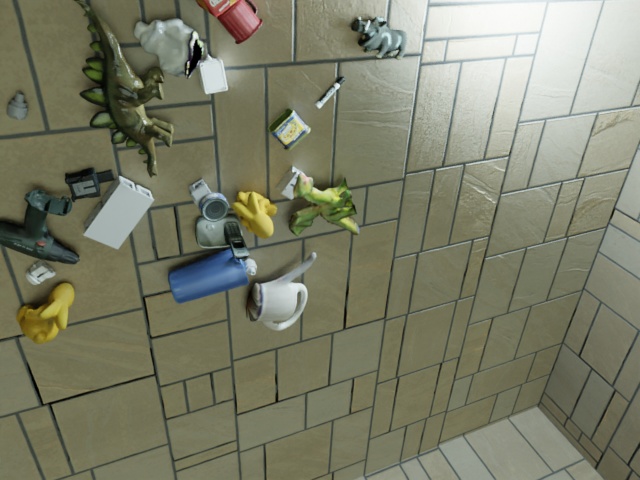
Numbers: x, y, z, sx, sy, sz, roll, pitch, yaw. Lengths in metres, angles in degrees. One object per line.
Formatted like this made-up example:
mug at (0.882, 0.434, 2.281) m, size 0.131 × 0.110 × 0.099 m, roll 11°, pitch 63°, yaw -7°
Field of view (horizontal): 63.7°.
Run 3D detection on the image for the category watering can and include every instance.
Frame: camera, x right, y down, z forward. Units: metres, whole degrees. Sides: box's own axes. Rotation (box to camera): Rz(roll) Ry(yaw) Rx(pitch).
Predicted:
watering can at (-0.143, 0.187, 1.838) m, size 0.224 × 0.341 × 0.106 m, roll 2°, pitch 29°, yaw -28°

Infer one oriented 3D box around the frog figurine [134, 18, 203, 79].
frog figurine at (-0.383, -0.490, 1.299) m, size 0.159 × 0.134 × 0.125 m, roll 19°, pitch 39°, yaw 4°

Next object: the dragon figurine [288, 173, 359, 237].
dragon figurine at (0.005, -0.088, 1.745) m, size 0.243 × 0.125 × 0.401 m, roll -21°, pitch -38°, yaw -2°
